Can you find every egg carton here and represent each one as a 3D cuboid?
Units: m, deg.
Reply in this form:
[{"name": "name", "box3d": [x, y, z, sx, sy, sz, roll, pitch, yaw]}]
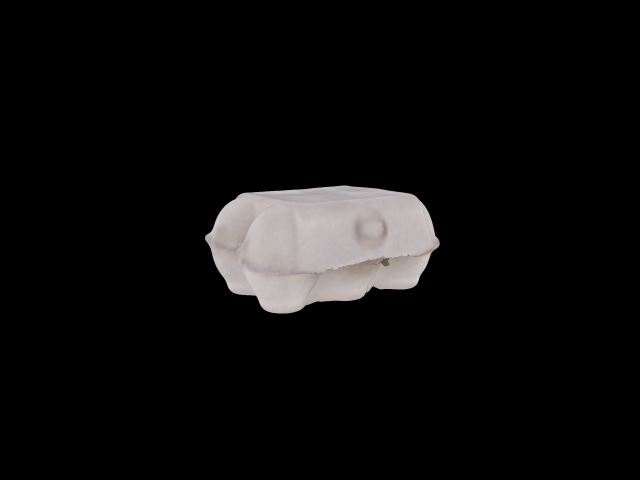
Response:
[{"name": "egg carton", "box3d": [0.004, 0.001, 0.400, 0.151, 0.069, 0.107, -8, 14, -34]}]
